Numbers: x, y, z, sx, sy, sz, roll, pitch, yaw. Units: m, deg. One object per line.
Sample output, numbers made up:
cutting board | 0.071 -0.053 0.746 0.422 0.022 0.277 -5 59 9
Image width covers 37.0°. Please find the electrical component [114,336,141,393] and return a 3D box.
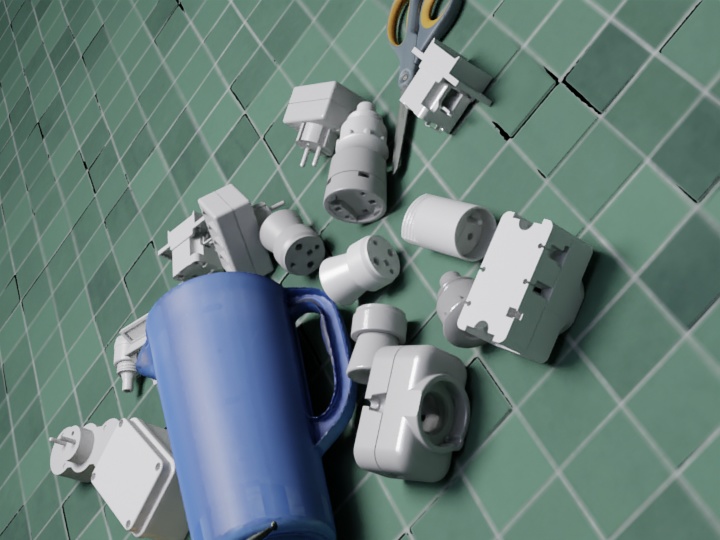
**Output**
electrical component | -0.245 0.100 1.144 0.035 0.035 0.061 -27 53 38

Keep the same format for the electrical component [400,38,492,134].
electrical component | 0.070 -0.154 0.916 0.063 0.042 0.081 -55 38 14

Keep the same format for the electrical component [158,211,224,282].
electrical component | -0.169 -0.019 1.118 0.081 0.042 0.063 -34 50 34

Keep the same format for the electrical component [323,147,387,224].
electrical component | -0.003 -0.075 0.946 0.055 0.055 0.047 -24 49 40

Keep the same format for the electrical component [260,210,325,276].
electrical component | -0.062 -0.025 0.994 0.045 0.045 0.055 -56 39 9

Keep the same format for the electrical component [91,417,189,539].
electrical component | -0.198 0.197 1.015 0.113 0.057 0.078 30 93 52

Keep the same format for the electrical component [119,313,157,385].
electrical component | -0.164 0.057 1.044 0.121 0.078 0.063 -29 21 37

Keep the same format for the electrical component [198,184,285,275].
electrical component | -0.103 -0.041 1.035 0.076 0.083 0.047 -27 36 -16

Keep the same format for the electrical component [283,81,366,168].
electrical component | -0.038 -0.133 1.026 0.066 0.047 0.076 4 72 50

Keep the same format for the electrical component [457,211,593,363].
electrical component | 0.118 0.013 0.752 0.050 0.056 0.089 19 84 52

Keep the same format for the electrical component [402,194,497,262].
electrical component | 0.065 -0.036 0.852 0.081 0.043 0.043 19 84 52

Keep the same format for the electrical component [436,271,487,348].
electrical component | 0.077 0.025 0.804 0.048 0.048 0.062 -50 34 18

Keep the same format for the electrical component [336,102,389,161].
electrical component | 0.004 -0.125 0.976 0.048 0.048 0.062 -28 42 37

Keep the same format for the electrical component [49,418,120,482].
electrical component | -0.283 0.183 1.108 0.138 0.074 0.052 -16 57 44

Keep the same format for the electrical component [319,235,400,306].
electrical component | 0.000 0.000 0.907 0.055 0.045 0.045 -29 49 36

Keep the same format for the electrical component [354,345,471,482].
electrical component | 0.041 0.105 0.792 0.059 0.054 0.095 -6 65 47

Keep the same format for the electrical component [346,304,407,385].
electrical component | 0.014 0.060 0.856 0.045 0.045 0.055 -18 56 43
